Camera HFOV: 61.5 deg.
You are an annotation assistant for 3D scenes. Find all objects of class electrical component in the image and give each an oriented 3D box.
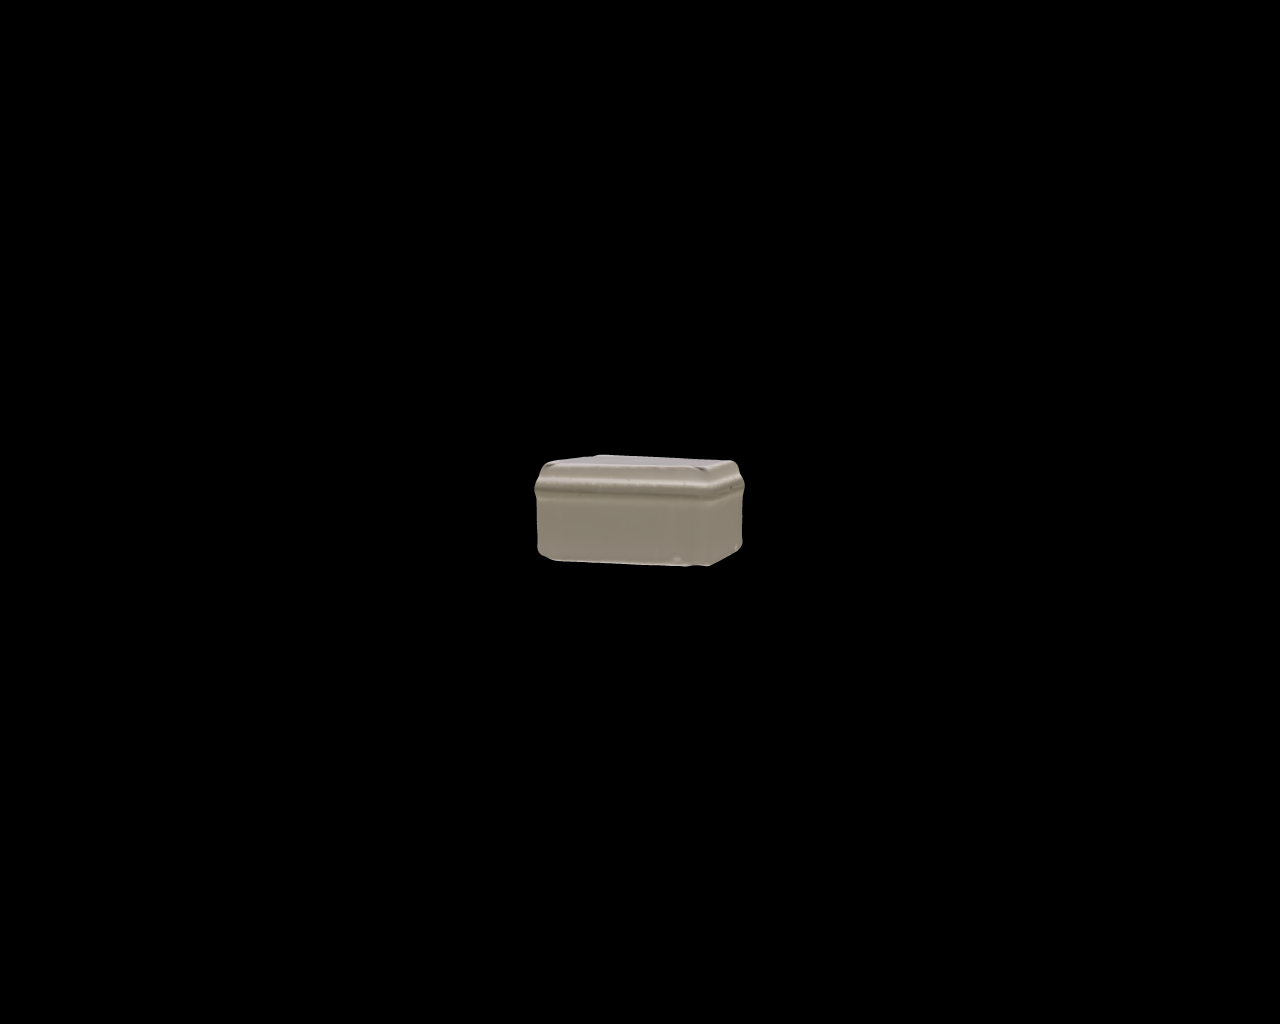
[{"bbox_3d":[0.001,-0.003,0.650,0.113,0.057,0.078,3,8,22],"label":"electrical component"}]
